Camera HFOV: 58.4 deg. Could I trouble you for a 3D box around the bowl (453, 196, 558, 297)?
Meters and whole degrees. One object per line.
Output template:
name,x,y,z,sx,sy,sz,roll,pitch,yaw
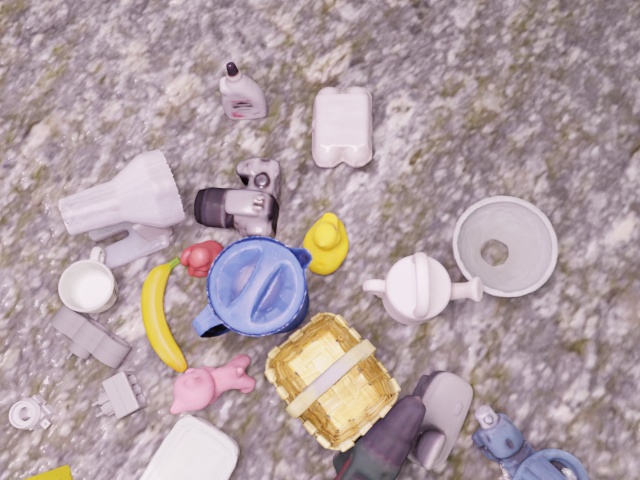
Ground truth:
bowl,0.297,0.016,0.945,0.167,0.075,0.167,0,78,2

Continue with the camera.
camera,-0.139,-0.070,0.968,0.136,0.101,0.143,5,78,4

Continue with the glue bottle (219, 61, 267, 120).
glue bottle,-0.137,-0.255,0.970,0.078,0.173,0.037,-7,78,1

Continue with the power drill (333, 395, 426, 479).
power drill,0.069,0.317,0.823,0.075,0.208,0.230,33,81,9

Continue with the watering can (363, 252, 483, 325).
watering can,0.157,0.072,0.878,0.173,0.194,0.101,-19,78,-1

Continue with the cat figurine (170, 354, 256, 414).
cat figurine,-0.173,0.226,0.899,0.128,0.118,0.067,-20,78,-2

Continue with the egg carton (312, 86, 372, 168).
egg carton,0.038,-0.198,1.003,0.107,0.069,0.150,-1,78,2

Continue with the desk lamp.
desk lamp,-0.303,-0.042,0.912,0.203,0.213,0.118,-24,78,-2

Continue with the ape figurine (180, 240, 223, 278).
ape figurine,-0.194,0.033,0.954,0.077,0.092,0.076,43,83,10

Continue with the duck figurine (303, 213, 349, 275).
duck figurine,0.009,0.003,0.954,0.077,0.086,0.104,13,79,5

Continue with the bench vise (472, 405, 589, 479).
bench vise,0.296,0.335,0.803,0.207,0.220,0.121,32,81,9

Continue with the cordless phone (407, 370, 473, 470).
cordless phone,0.177,0.267,0.841,0.094,0.185,0.148,23,80,7
